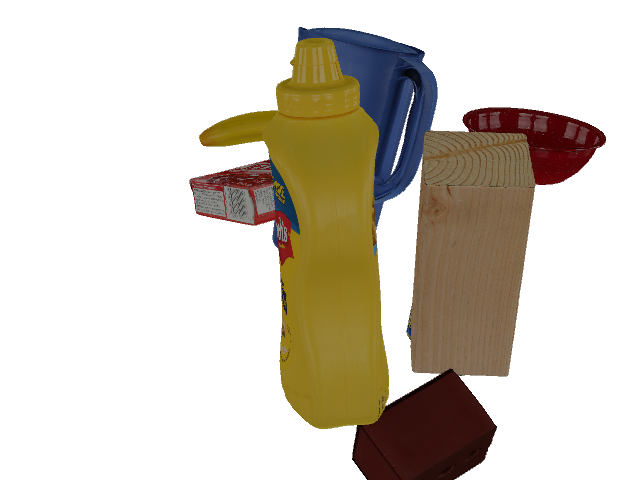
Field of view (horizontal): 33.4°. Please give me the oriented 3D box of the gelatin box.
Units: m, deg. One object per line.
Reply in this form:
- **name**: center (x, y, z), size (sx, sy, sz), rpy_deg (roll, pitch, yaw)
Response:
- **gelatin box**: center (-0.041, -0.037, 0.761), size (0.073, 0.030, 0.089), rpy_deg (-17, 16, -31)

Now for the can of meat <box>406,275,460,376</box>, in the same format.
- **can of meat**: center (0.144, 0.091, 1.195), size (0.057, 0.084, 0.102), rpy_deg (-14, 40, -27)

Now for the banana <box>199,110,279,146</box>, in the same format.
- **banana**: center (-0.047, -0.131, 1.289), size (0.198, 0.037, 0.069), rpy_deg (8, 39, 18)

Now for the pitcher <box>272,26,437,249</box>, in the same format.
- **pitcher**: center (0.029, -0.096, 1.122), size (0.145, 0.243, 0.149), rpy_deg (10, 16, -4)

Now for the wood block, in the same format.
- **wood block**: center (0.130, 0.014, 0.950), size (0.091, 0.206, 0.090), rpy_deg (2, 35, 4)

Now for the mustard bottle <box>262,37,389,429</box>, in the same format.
- **mustard bottle**: center (0.003, -0.007, 0.548), size (0.058, 0.192, 0.096), rpy_deg (-5, 22, -4)

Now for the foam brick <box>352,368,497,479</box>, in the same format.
- **foam brick**: center (0.067, 0.132, 0.695), size (0.078, 0.051, 0.053), rpy_deg (-27, -32, -22)

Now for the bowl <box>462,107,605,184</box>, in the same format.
- **bowl**: center (0.238, -0.104, 1.214), size (0.162, 0.055, 0.162), rpy_deg (5, 23, -2)
